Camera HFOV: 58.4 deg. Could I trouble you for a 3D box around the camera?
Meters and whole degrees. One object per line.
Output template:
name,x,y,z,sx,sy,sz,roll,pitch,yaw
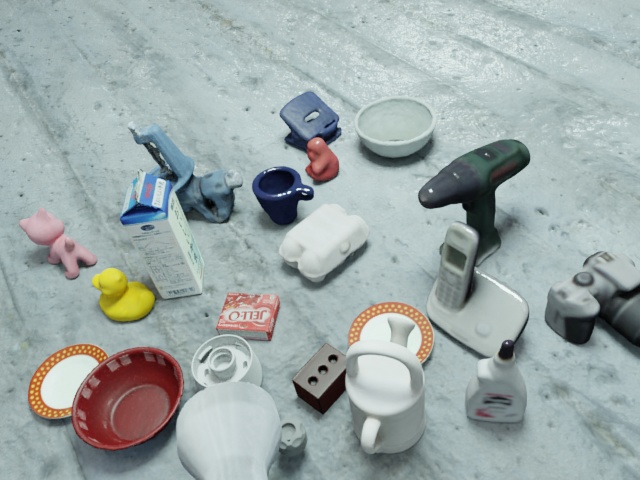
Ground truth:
camera,0.421,0.093,0.816,0.143,0.101,0.136,-27,48,-15

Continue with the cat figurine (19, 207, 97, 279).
cat figurine,-0.487,-0.005,1.053,0.127,0.118,0.067,25,56,29

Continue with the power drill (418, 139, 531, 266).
power drill,0.242,-0.055,0.911,0.230,0.209,0.075,-37,51,-23

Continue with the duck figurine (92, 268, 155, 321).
duck figurine,-0.336,0.085,0.964,0.104,0.086,0.077,10,50,19

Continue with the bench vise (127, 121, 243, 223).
bench vise,-0.254,-0.136,1.066,0.207,0.220,0.121,-13,46,-2

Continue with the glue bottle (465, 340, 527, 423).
glue bottle,0.226,0.176,0.721,0.078,0.173,0.037,-1,47,9

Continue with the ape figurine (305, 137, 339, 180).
ape figurine,-0.002,-0.165,1.138,0.076,0.092,0.078,3,48,13

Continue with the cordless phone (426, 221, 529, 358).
cordless phone,0.226,0.068,0.814,0.147,0.185,0.094,31,59,33

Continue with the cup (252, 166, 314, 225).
cup,-0.060,-0.073,1.060,0.117,0.095,0.092,11,50,19

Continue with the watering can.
watering can,0.083,0.178,0.729,0.101,0.194,0.172,-7,46,4

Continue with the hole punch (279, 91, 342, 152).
hole punch,-0.018,-0.254,1.225,0.100,0.091,0.109,31,59,33

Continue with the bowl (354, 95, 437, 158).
bowl,0.156,-0.220,1.175,0.167,0.075,0.167,-5,46,5

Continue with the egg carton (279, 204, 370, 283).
egg carton,0.009,0.004,0.993,0.107,0.069,0.150,32,59,33

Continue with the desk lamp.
desk lamp,-0.077,0.292,0.636,0.118,0.214,0.202,-18,47,-7
